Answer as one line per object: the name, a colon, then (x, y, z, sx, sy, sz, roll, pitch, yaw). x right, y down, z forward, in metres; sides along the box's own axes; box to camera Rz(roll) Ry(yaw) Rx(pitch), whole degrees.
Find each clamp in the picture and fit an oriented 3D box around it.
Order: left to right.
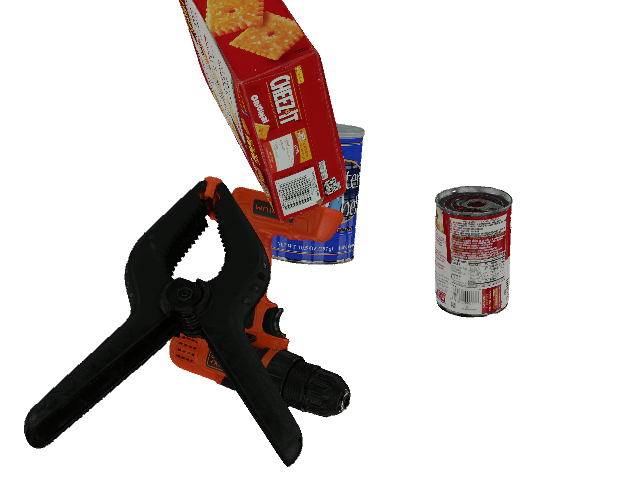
clamp: (-0.074, 0.049, 0.671, 0.164, 0.210, 0.036, 9, -37, 10)

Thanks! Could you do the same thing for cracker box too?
cracker box: (-0.056, -0.147, 0.894, 0.072, 0.214, 0.164, -23, -40, -7)

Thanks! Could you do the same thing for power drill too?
power drill: (-0.039, 0.054, 0.976, 0.185, 0.187, 0.057, 15, 0, 23)

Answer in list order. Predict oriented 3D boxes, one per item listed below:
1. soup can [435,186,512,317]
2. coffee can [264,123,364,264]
soup can: (0.137, 0.010, 0.960, 0.068, 0.102, 0.068, -2, 23, 1)
coffee can: (-0.009, -0.053, 1.145, 0.103, 0.140, 0.103, 4, 11, -1)
